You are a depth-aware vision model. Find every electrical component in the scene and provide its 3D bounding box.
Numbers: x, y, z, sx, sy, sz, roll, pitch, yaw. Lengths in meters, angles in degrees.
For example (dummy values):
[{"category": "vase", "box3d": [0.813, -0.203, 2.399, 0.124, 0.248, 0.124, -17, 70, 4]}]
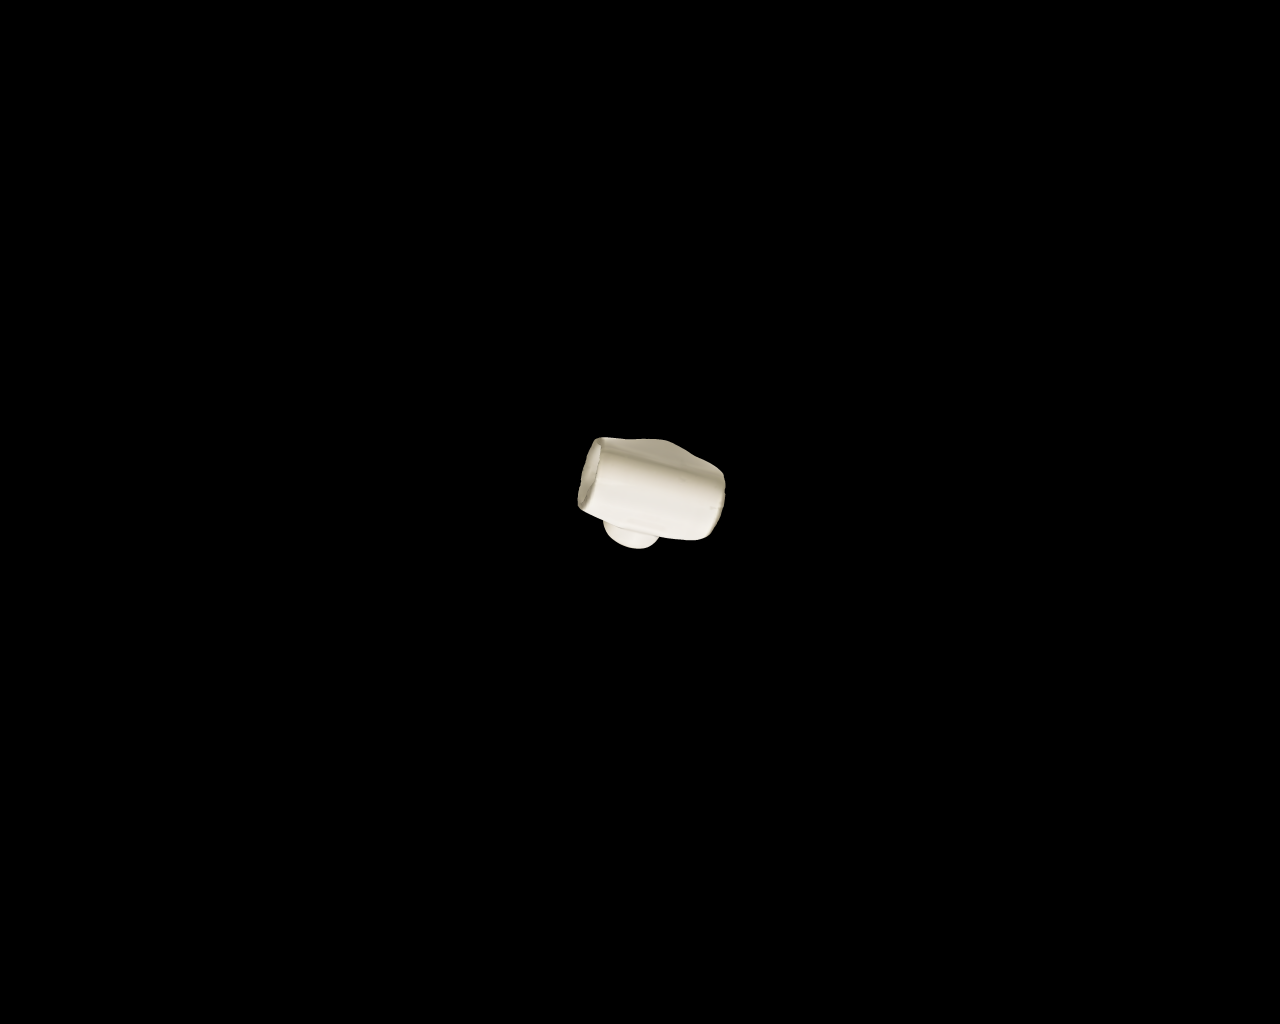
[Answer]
[{"category": "electrical component", "box3d": [0.001, -0.003, 0.650, 0.077, 0.043, 0.079, 14, -43, -15]}]
